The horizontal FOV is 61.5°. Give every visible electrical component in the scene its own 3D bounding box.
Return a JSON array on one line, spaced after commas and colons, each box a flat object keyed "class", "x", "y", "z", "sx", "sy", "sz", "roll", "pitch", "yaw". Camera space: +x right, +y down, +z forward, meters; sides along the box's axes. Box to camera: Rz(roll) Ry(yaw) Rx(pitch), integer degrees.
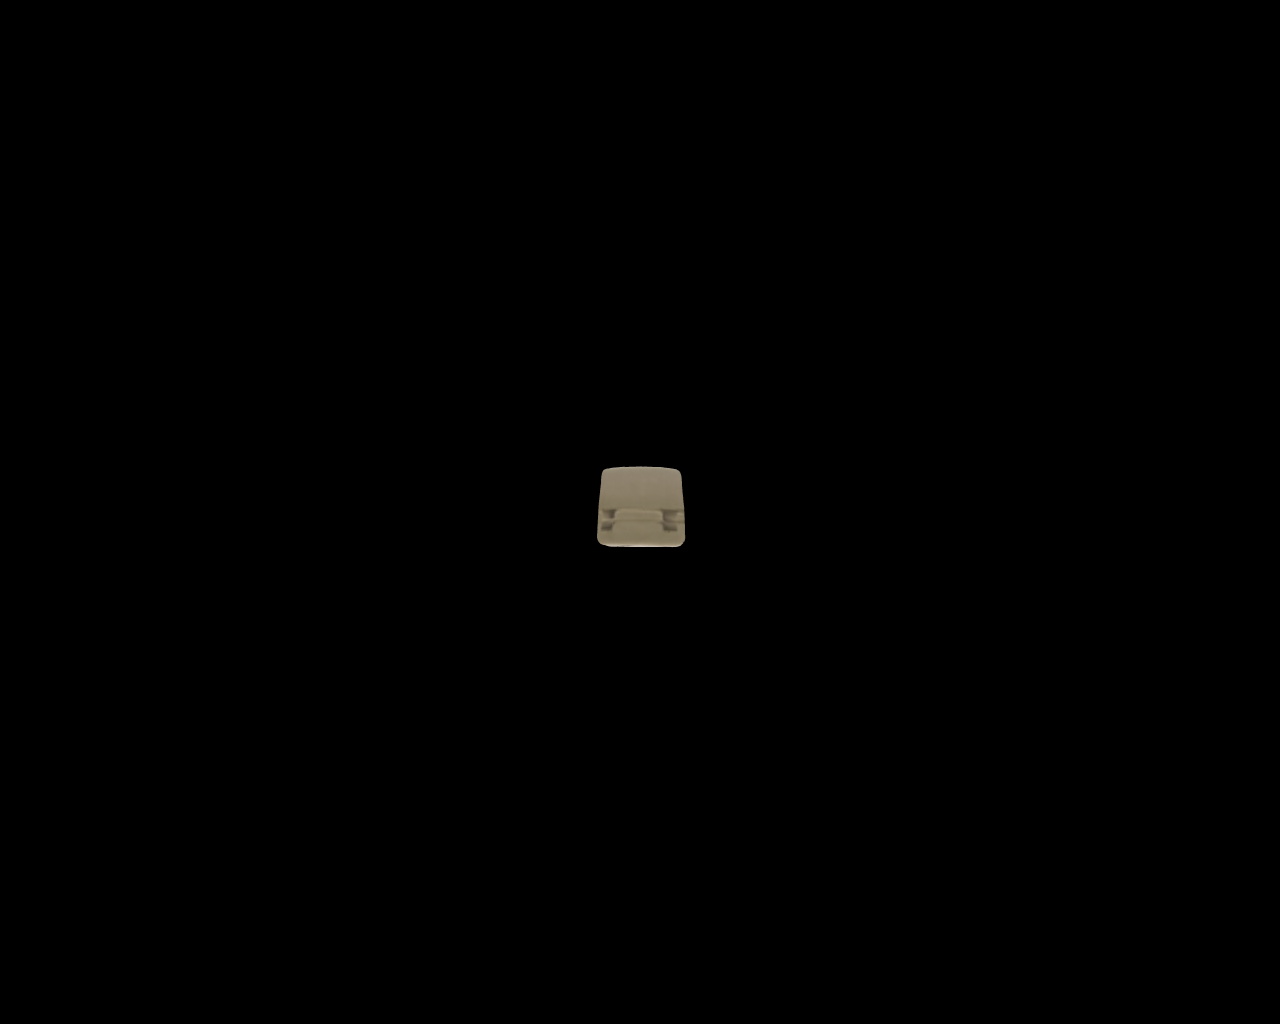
[{"class": "electrical component", "x": 0.001, "y": -0.003, "z": 0.650, "sx": 0.055, "sy": 0.047, "sz": 0.055, "roll": 0, "pitch": -3, "yaw": 0}]
